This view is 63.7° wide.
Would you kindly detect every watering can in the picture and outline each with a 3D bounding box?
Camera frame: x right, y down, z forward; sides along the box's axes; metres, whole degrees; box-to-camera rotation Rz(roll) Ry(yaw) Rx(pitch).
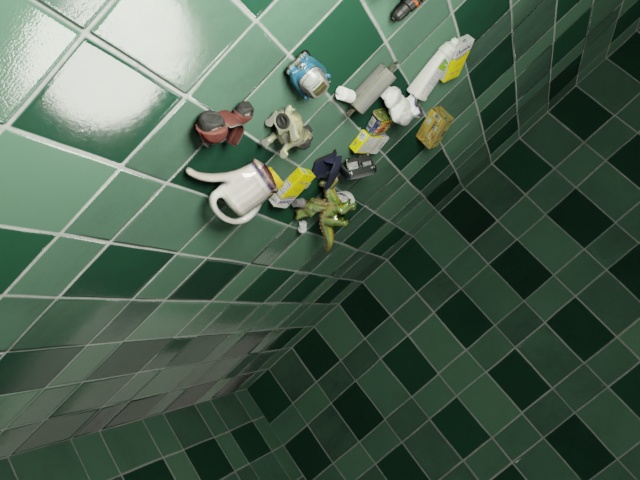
[{"bbox_3d":[-0.260,-0.171,1.617,0.225,0.106,0.341,-39,-32,-5],"label":"watering can"}]

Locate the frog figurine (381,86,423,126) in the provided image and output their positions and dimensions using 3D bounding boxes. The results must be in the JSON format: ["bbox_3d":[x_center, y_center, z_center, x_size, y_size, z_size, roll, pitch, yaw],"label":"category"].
[{"bbox_3d":[0.278,-0.492,1.886,0.159,0.139,0.121,8,-21,-29],"label":"frog figurine"}]

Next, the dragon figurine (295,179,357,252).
[{"bbox_3d":[0.007,-0.110,2.189,0.242,0.402,0.125,12,33,-21],"label":"dragon figurine"}]
